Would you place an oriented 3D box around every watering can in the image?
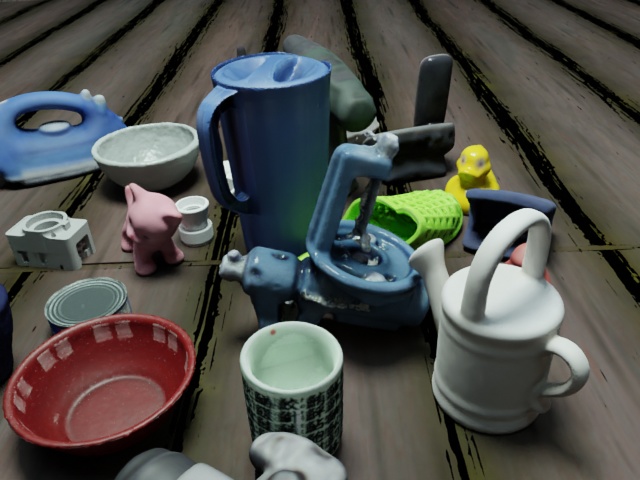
[{"bbox_3d":[0.145,0.060,0.488,0.172,0.194,0.101,17,38,27],"label":"watering can"}]

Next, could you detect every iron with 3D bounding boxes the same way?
[{"bbox_3d":[-0.435,-0.188,0.957,0.259,0.141,0.118,-16,35,-21],"label":"iron"}]

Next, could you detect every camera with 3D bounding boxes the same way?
[{"bbox_3d":[-0.071,0.185,0.393,0.136,0.101,0.143,21,39,31],"label":"camera"}]

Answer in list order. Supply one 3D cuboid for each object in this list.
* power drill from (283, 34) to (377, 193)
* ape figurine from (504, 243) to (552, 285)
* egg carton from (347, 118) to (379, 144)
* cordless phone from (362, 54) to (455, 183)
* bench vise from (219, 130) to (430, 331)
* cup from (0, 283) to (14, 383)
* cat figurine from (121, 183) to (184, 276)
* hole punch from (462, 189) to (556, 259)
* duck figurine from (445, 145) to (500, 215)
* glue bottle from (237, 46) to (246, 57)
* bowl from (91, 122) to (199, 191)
[{"bbox_3d":[0.005,-0.181,0.858,0.076,0.209,0.228,-18,36,-22],"label":"power drill"},{"bbox_3d":[0.211,0.044,0.603,0.076,0.092,0.077,-24,38,-29],"label":"ape figurine"},{"bbox_3d":[0.024,-0.200,1.014,0.151,0.069,0.107,-22,38,-28],"label":"egg carton"},{"bbox_3d":[0.138,-0.192,0.888,0.148,0.185,0.094,-13,34,-15],"label":"cordless phone"},{"bbox_3d":[0.009,0.008,0.553,0.208,0.220,0.121,-13,34,-16],"label":"bench vise"},{"bbox_3d":[-0.343,0.091,0.561,0.092,0.095,0.117,-16,35,-20],"label":"cup"},{"bbox_3d":[-0.214,-0.025,0.713,0.067,0.118,0.127,-22,37,-27],"label":"cat figurine"},{"bbox_3d":[0.239,-0.037,0.728,0.108,0.091,0.101,14,36,23],"label":"hole punch"},{"bbox_3d":[0.222,-0.096,0.825,0.077,0.086,0.105,16,37,26],"label":"duck figurine"},{"bbox_3d":[-0.132,-0.254,1.012,0.078,0.173,0.037,-5,33,-3],"label":"glue bottle"},{"bbox_3d":[-0.268,-0.123,0.908,0.167,0.075,0.167,-2,33,1],"label":"bowl"}]
